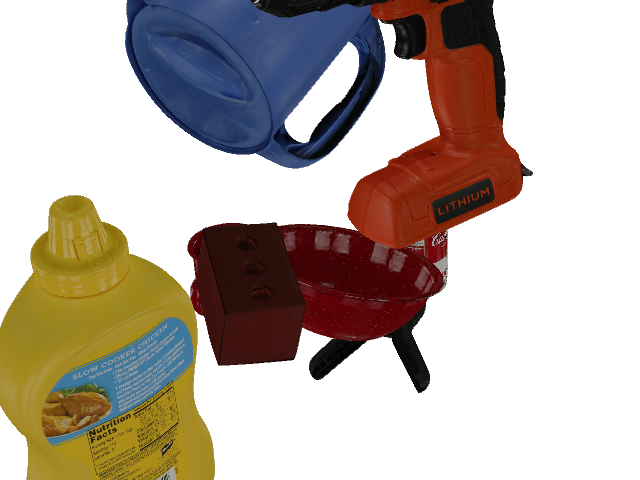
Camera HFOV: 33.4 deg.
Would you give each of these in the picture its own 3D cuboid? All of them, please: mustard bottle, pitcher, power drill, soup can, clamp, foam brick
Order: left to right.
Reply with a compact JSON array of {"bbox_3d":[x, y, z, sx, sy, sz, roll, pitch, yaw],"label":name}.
[{"bbox_3d":[-0.100,0.063,0.493,0.096,0.192,0.058,-28,44,-31],"label":"mustard bottle"},{"bbox_3d":[-0.047,0.035,0.690,0.053,0.051,0.078,-4,45,-19],"label":"foam brick"},{"bbox_3d":[-0.018,-0.181,0.817,0.145,0.242,0.149,23,-33,28],"label":"pitcher"},{"bbox_3d":[0.072,0.087,1.090,0.120,0.171,0.039,16,-38,17],"label":"clamp"},{"bbox_3d":[0.048,-0.092,0.569,0.184,0.188,0.057,-22,37,-25],"label":"power drill"},{"bbox_3d":[0.124,0.011,1.328,0.068,0.102,0.068,-3,34,2],"label":"soup can"}]

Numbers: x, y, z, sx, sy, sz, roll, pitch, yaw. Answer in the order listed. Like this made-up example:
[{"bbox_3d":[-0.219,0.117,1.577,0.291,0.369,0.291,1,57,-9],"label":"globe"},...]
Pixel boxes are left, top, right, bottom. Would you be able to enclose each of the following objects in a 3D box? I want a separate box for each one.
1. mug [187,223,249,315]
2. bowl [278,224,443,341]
[{"bbox_3d":[-0.109,0.043,1.221,0.093,0.081,0.117,14,35,25],"label":"mug"},{"bbox_3d":[0.019,0.040,0.891,0.162,0.055,0.162,10,19,-4],"label":"bowl"}]
